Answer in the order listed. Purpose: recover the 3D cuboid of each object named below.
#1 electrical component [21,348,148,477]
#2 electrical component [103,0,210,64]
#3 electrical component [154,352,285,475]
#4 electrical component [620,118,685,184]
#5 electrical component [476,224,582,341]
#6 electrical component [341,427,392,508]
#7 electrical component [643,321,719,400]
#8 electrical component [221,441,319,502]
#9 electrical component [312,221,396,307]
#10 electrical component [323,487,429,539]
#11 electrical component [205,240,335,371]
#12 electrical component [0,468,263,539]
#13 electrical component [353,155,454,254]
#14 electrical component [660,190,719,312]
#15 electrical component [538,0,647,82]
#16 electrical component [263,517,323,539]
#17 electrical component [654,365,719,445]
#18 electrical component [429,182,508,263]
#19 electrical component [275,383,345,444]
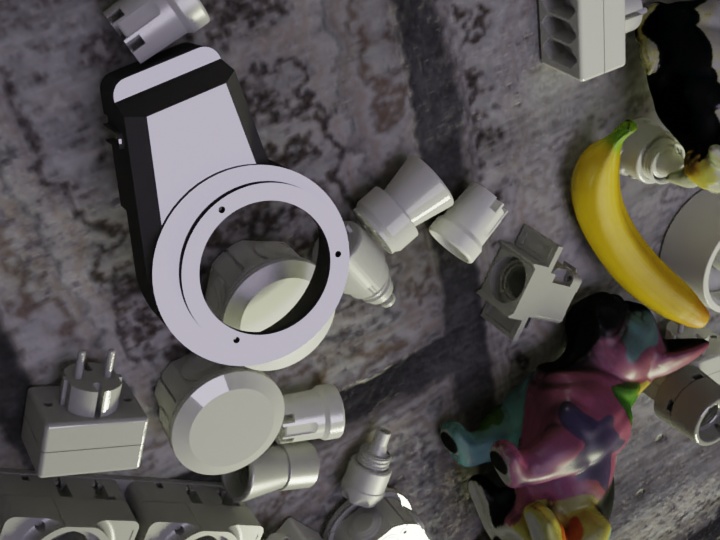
[{"bbox_3d":[-0.171,0.083,0.676,0.066,0.047,0.076,0,115,-32],"label":"electrical component"},{"bbox_3d":[-0.113,-0.141,0.593,0.046,0.040,0.040,-36,129,-3],"label":"electrical component"},{"bbox_3d":[-0.096,0.093,0.726,0.080,0.051,0.080,-15,123,-25],"label":"electrical component"},{"bbox_3d":[0.227,-0.085,0.820,0.048,0.062,0.048,-15,122,-25],"label":"electrical component"},{"bbox_3d":[0.132,0.011,0.830,0.064,0.042,0.081,11,110,-39],"label":"electrical component"},{"bbox_3d":[0.009,0.151,0.835,0.035,0.035,0.061,9,108,-35],"label":"electrical component"},{"bbox_3d":[0.289,0.068,0.955,0.083,0.047,0.075,-15,123,-25],"label":"electrical component"},{"bbox_3d":[-0.063,0.143,0.782,0.065,0.044,0.044,2,114,-38],"label":"electrical component"},{"bbox_3d":[0.000,0.000,0.741,0.040,0.040,0.078,-45,130,-2],"label":"electrical component"},{"bbox_3d":[0.014,0.220,0.866,0.080,0.051,0.080,-15,123,-25],"label":"electrical component"},{"bbox_3d":[-0.061,0.021,0.708,0.080,0.051,0.080,-15,123,-25],"label":"electrical component"},{"bbox_3d":[-0.170,0.202,0.735,0.186,0.060,0.105,12,109,-36],"label":"electrical component"},{"bbox_3d":[0.029,-0.044,0.731,0.055,0.045,0.045,-41,130,-5],"label":"electrical component"},{"bbox_3d":[0.318,-0.014,0.917,0.108,0.060,0.108,-15,123,-24],"label":"electrical component"},{"bbox_3d":[0.168,-0.177,0.741,0.077,0.047,0.065,-23,126,-19],"label":"electrical component"},{"bbox_3d":[-0.055,0.223,0.815,0.047,0.066,0.077,-49,130,1],"label":"electrical component"},{"bbox_3d":[0.288,0.116,0.917,0.055,0.047,0.055,-15,123,-25],"label":"electrical component"},{"bbox_3d":[0.079,-0.034,0.772,0.046,0.040,0.040,-51,130,-5],"label":"electrical component"},{"bbox_3d":[-0.039,0.105,0.777,0.046,0.040,0.040,-7,119,-22],"label":"electrical component"}]
